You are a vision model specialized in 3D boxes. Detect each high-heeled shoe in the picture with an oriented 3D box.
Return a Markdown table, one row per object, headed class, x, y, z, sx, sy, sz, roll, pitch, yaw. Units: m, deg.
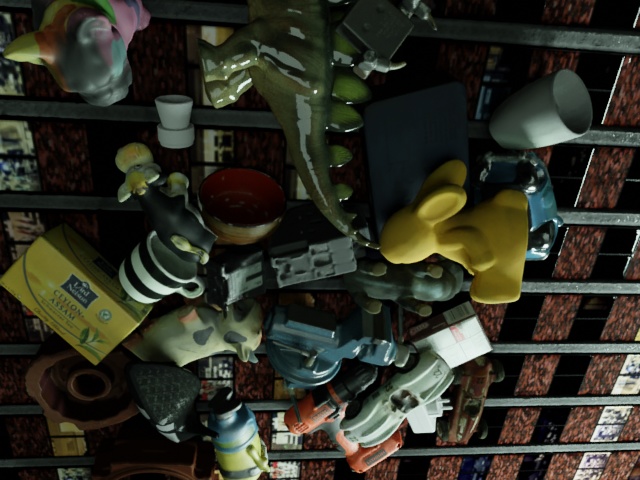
| class | x | y | z | sx | sy | sz | roll | pitch | yaw |
| --- | --- | --- | --- | --- | --- | --- | --- | --- | --- |
| high-heeled shoe | -0.246 | 0.235 | 0.804 | 0.145 | 0.086 | 0.248 | 6 | 139 | 34 |

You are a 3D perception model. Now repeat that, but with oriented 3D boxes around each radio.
| class | x | y | z | sx | sy | sz | roll | pitch | yaw |
| --- | --- | --- | --- | --- | --- | --- | --- | --- | --- |
| radio | 0.125 | -0.093 | 0.708 | 0.131 | 0.073 | 0.229 | -11 | 117 | 0 |

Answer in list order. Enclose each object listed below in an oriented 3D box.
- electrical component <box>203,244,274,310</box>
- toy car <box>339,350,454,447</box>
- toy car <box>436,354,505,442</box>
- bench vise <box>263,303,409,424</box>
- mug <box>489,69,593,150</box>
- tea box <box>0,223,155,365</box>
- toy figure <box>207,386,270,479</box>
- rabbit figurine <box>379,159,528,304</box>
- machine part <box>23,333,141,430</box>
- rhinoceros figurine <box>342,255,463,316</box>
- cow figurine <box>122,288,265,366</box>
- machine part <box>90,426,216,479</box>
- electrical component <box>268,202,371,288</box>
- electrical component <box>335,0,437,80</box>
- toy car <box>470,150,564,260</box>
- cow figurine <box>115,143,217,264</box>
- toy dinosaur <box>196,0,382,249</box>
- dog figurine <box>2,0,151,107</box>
| class | x | y | z | sx | sy | sz | roll | pitch | yaw |
| --- | --- | --- | --- | --- | --- | --- | --- | --- | --- |
| electrical component | -0.104 | 0.042 | 0.761 | 0.119 | 0.048 | 0.074 | -28 | 126 | -40 |
| toy car | 0.120 | 0.253 | 0.852 | 0.202 | 0.056 | 0.073 | -42 | 115 | 5 |
| toy car | 0.260 | 0.285 | 0.938 | 0.089 | 0.053 | 0.201 | -1 | 117 | -10 |
| bench vise | 0.009 | 0.172 | 0.817 | 0.223 | 0.129 | 0.240 | 7 | 138 | -21 |
| mug | 0.271 | -0.165 | 0.675 | 0.080 | 0.109 | 0.107 | 33 | 153 | -26 |
| tea box | -0.325 | 0.073 | 0.727 | 0.169 | 0.068 | 0.098 | 44 | 106 | -9 |
| toy figure | -0.144 | 0.332 | 0.901 | 0.089 | 0.082 | 0.179 | -16 | 121 | 0 |
| rabbit figurine | 0.158 | -0.007 | 0.654 | 0.173 | 0.122 | 0.162 | 3 | 127 | 13 |
| machine part | -0.352 | 0.212 | 0.827 | 0.179 | 0.056 | 0.179 | -3 | 119 | -6 |
| rhinoceros figurine | 0.122 | 0.059 | 0.763 | 0.190 | 0.112 | 0.073 | 2 | 98 | -21 |
| cow figurine | -0.171 | 0.139 | 0.791 | 0.195 | 0.085 | 0.127 | -24 | 120 | 10 |
| machine part | -0.286 | 0.425 | 0.932 | 0.201 | 0.087 | 0.201 | 5 | 119 | -10 |
| electrical component | -0.001 | -0.002 | 0.717 | 0.134 | 0.115 | 0.058 | -15 | 123 | 1 |
| electrical component | 0.064 | -0.212 | 0.533 | 0.078 | 0.045 | 0.102 | 44 | 82 | -16 |
| toy car | 0.266 | -0.059 | 0.726 | 0.109 | 0.103 | 0.161 | 5 | 127 | 39 |
| cow figurine | -0.199 | -0.042 | 0.683 | 0.068 | 0.098 | 0.167 | -33 | 119 | 15 |
| toy dinosaur | -0.033 | -0.207 | 0.579 | 0.199 | 0.105 | 0.470 | -11 | 102 | -5 |
| dog figurine | -0.240 | -0.230 | 0.511 | 0.108 | 0.219 | 0.191 | -22 | 119 | 1 |
